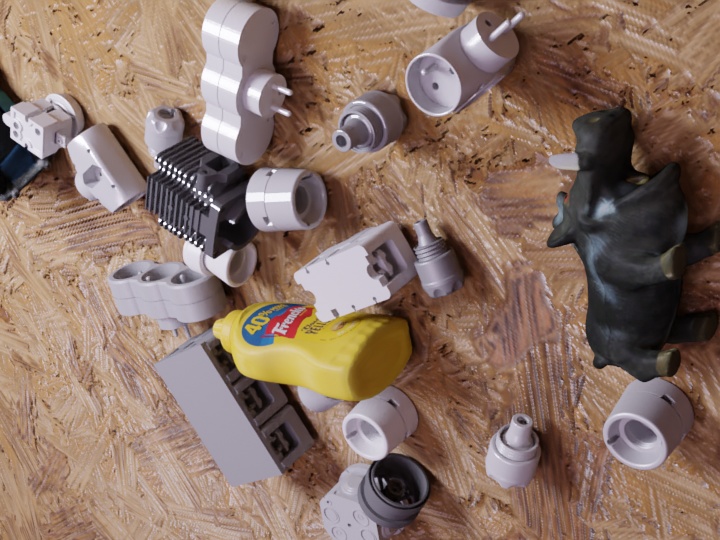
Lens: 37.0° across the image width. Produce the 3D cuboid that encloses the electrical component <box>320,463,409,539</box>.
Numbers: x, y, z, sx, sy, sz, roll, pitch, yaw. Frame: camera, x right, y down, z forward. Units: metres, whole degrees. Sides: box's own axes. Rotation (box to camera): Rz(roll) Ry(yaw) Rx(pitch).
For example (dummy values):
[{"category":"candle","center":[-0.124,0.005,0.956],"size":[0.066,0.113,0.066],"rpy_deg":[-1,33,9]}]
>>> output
[{"category":"electrical component","center":[0.004,0.232,1.043],"size":[0.080,0.051,0.080],"rpy_deg":[20,128,28]}]

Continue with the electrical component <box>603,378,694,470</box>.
[{"category":"electrical component","center":[0.213,0.115,0.799],"size":[0.055,0.047,0.055],"rpy_deg":[20,128,28]}]

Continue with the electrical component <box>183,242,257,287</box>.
[{"category":"electrical component","center":[-0.130,-0.013,0.999],"size":[0.055,0.045,0.045],"rpy_deg":[20,128,29]}]

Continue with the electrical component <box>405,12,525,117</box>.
[{"category":"electrical component","center":[0.080,-0.145,0.719],"size":[0.044,0.077,0.079],"rpy_deg":[52,136,0]}]

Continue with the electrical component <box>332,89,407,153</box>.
[{"category":"electrical component","center":[0.004,-0.109,0.815],"size":[0.043,0.062,0.043],"rpy_deg":[20,128,28]}]

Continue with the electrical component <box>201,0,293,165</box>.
[{"category":"electrical component","center":[-0.085,-0.146,0.871],"size":[0.074,0.052,0.138],"rpy_deg":[26,131,24]}]

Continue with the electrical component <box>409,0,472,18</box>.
[{"category":"electrical component","center":[0.059,-0.204,0.722],"size":[0.066,0.048,0.055],"rpy_deg":[35,126,17]}]

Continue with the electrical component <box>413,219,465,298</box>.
[{"category":"electrical component","center":[0.059,-0.011,0.854],"size":[0.035,0.035,0.061],"rpy_deg":[-12,106,43]}]

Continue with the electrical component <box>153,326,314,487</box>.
[{"category":"electrical component","center":[-0.123,0.132,1.074],"size":[0.089,0.062,0.150],"rpy_deg":[-24,100,45]}]

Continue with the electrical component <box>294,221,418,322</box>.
[{"category":"electrical component","center":[0.000,0.000,0.893],"size":[0.089,0.056,0.050],"rpy_deg":[-22,101,45]}]

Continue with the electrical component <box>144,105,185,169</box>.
[{"category":"electrical component","center":[-0.179,-0.118,0.980],"size":[0.035,0.035,0.061],"rpy_deg":[34,136,17]}]

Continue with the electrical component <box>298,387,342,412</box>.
[{"category":"electrical component","center":[-0.025,0.103,0.991],"size":[0.040,0.040,0.078],"rpy_deg":[53,136,-1]}]

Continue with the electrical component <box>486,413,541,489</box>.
[{"category":"electrical component","center":[0.129,0.147,0.892],"size":[0.043,0.043,0.062],"rpy_deg":[26,129,24]}]

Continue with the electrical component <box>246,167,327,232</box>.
[{"category":"electrical component","center":[-0.061,-0.059,0.907],"size":[0.047,0.055,0.055],"rpy_deg":[3,118,34]}]

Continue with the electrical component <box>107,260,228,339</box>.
[{"category":"electrical component","center":[-0.187,0.035,1.071],"size":[0.138,0.052,0.073],"rpy_deg":[4,119,38]}]

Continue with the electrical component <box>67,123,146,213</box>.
[{"category":"electrical component","center":[-0.253,-0.092,1.050],"size":[0.079,0.043,0.077],"rpy_deg":[-30,96,47]}]

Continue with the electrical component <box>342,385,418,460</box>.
[{"category":"electrical component","center":[0.017,0.139,0.975],"size":[0.055,0.047,0.055],"rpy_deg":[20,128,28]}]

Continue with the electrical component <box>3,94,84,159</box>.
[{"category":"electrical component","center":[-0.304,-0.143,1.049],"size":[0.066,0.055,0.048],"rpy_deg":[33,133,19]}]
